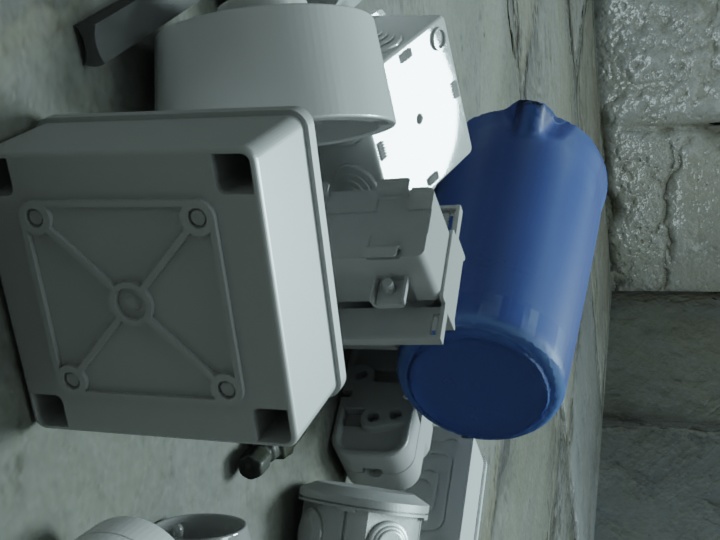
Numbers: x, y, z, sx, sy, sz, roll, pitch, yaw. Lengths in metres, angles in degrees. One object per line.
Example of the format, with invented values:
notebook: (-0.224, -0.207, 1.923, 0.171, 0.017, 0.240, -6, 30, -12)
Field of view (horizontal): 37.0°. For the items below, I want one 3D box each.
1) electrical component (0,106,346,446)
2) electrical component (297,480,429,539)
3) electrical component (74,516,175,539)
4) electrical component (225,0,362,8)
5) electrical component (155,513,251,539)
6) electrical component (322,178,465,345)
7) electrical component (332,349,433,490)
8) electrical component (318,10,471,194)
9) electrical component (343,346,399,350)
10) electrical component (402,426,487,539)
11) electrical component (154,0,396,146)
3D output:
electrical component: (-0.068, 0.001, 0.383, 0.056, 0.109, 0.108, -50, 137, -61)
electrical component: (0.000, 0.158, 0.656, 0.080, 0.080, 0.051, 34, 63, -70)
electrical component: (-0.096, 0.166, 0.385, 0.074, 0.052, 0.138, -24, 114, -72)
electrical component: (-0.012, -0.188, 0.587, 0.089, 0.062, 0.150, -50, -175, 31)
electrical component: (-0.066, 0.151, 0.498, 0.079, 0.043, 0.077, -9, 99, -73)
electrical component: (-0.017, -0.005, 0.525, 0.063, 0.121, 0.078, 64, 30, -50)
electrical component: (0.019, 0.104, 0.758, 0.059, 0.054, 0.095, 70, 26, -49)
electrical component: (0.013, -0.082, 0.577, 0.100, 0.048, 0.099, -44, 130, -38)
electrical component: (0.000, 0.000, 0.707, 0.075, 0.047, 0.083, 60, 34, -59)
electrical component: (0.051, 0.182, 0.825, 0.057, 0.078, 0.113, 67, 28, -46)
electrical component: (-0.041, -0.089, 0.481, 0.108, 0.108, 0.060, -7, 91, -73)
